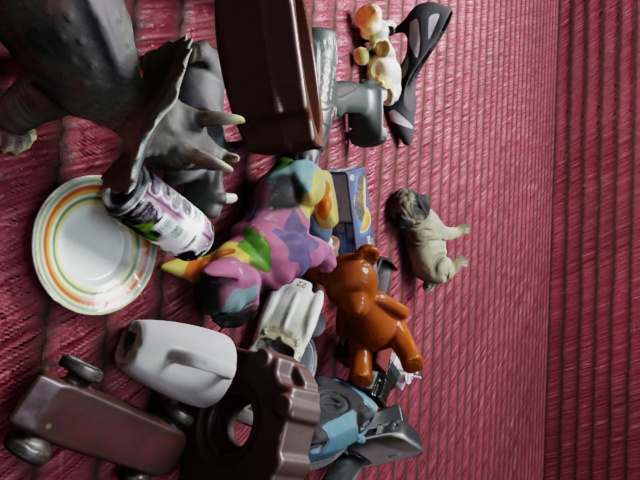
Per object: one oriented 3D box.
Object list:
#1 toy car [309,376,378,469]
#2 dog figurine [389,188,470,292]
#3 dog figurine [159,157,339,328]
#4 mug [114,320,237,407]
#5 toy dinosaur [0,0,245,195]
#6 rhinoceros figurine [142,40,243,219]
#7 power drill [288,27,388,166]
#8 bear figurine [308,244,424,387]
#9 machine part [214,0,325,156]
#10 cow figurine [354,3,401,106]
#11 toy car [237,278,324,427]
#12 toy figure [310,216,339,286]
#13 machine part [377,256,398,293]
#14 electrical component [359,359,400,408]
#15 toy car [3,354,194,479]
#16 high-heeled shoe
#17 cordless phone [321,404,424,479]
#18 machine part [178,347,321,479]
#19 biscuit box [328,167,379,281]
[{"bbox_3d":[0.002,0.272,0.768,0.161,0.109,0.102,-17,122,-46],"label":"toy car"},{"bbox_3d":[0.194,0.002,1.070,0.190,0.121,0.172,21,70,-40],"label":"dog figurine"},{"bbox_3d":[-0.078,-0.003,0.634,0.219,0.109,0.191,-11,103,-53],"label":"dog figurine"},{"bbox_3d":[-0.144,0.122,0.544,0.107,0.110,0.081,30,72,-39],"label":"mug"},{"bbox_3d":[-0.195,-0.185,0.373,0.131,0.192,0.404,-58,137,-40],"label":"toy dinosaur"},{"bbox_3d":[-0.136,-0.117,0.581,0.112,0.073,0.190,-1,90,-67],"label":"rhinoceros figurine"},{"bbox_3d":[0.022,-0.186,0.814,0.207,0.086,0.231,-3,94,-50],"label":"power drill"},{"bbox_3d":[0.066,0.108,0.779,0.195,0.120,0.132,62,13,-46],"label":"bear figurine"},{"bbox_3d":[-0.052,-0.200,0.617,0.201,0.087,0.200,-63,146,-81],"label":"machine part"},{"bbox_3d":[0.106,-0.321,0.934,0.098,0.068,0.167,-38,125,-56],"label":"cow figurine"},{"bbox_3d":[-0.055,0.138,0.687,0.056,0.074,0.202,96,14,-61],"label":"toy car"},{"bbox_3d":[0.000,-0.003,0.794,0.058,0.064,0.154,-108,-178,-59],"label":"toy figure"},{"bbox_3d":[0.098,0.090,0.962,0.084,0.039,0.139,52,51,-37],"label":"machine part"},{"bbox_3d":[0.095,0.227,0.931,0.047,0.075,0.119,58,43,-38],"label":"electrical component"},{"bbox_3d":[-0.199,0.174,0.502,0.089,0.053,0.202,-59,141,-17],"label":"toy car"},{"bbox_3d":[0.192,-0.302,0.996,0.086,0.145,0.248,-40,122,-47],"label":"high-heeled shoe"},{"bbox_3d":[0.068,0.332,0.811,0.184,0.147,0.088,-15,84,-68],"label":"cordless phone"},{"bbox_3d":[-0.084,0.198,0.575,0.056,0.180,0.179,34,63,-48],"label":"machine part"},{"bbox_3d":[0.046,-0.013,0.860,0.063,0.059,0.202,-27,113,-53],"label":"biscuit box"}]
